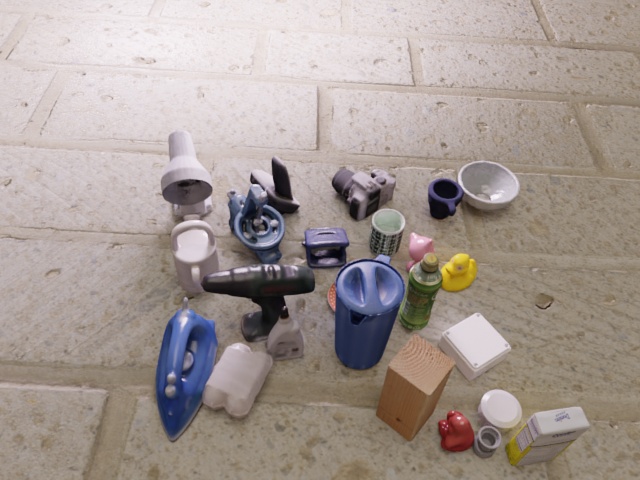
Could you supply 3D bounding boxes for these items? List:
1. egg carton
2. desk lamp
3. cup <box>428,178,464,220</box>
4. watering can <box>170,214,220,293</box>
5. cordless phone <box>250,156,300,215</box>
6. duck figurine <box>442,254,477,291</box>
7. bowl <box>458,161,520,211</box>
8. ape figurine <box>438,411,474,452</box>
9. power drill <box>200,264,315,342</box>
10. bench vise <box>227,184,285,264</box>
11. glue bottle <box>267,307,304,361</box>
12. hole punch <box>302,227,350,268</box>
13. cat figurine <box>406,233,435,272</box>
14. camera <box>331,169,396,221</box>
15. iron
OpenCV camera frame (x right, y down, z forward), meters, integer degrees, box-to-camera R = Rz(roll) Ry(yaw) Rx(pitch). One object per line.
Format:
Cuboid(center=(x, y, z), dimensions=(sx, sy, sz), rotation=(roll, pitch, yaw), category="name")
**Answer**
Cuboid(center=(-0.166, 0.282, 1.157), dimensions=(0.107, 0.069, 0.150), rotation=(17, 51, 11), category="egg carton")
Cuboid(center=(-0.332, -0.150, 1.421), dimensions=(0.118, 0.214, 0.203), rotation=(-9, 51, -11), category="desk lamp")
Cuboid(center=(0.324, -0.090, 1.492), dimensions=(0.092, 0.095, 0.117), rotation=(-6, 50, -8), category="cup")
Cuboid(center=(-0.285, 0.019, 1.292), dimensions=(0.101, 0.194, 0.172), rotation=(-25, 55, -23), category="watering can")
Cuboid(center=(-0.118, -0.160, 1.463), dimensions=(0.094, 0.185, 0.147), rotation=(-31, 58, -26), category="cordless phone")
Cuboid(center=(0.334, 0.066, 1.365), dimensions=(0.105, 0.086, 0.077), rotation=(-24, 55, -22), category="duck figurine")
Cuboid(center=(0.449, -0.134, 1.552), dimensions=(0.167, 0.075, 0.167), rotation=(2, 49, -2), category="bowl")
Cuboid(center=(0.263, 0.364, 1.101), dimensions=(0.076, 0.092, 0.078), rotation=(32, 55, 22), category="ape figurine")
Cuboid(center=(-0.125, 0.126, 1.202), dimensions=(0.230, 0.208, 0.075), rotation=(-10, 51, -12), category="power drill")
Cuboid(center=(-0.170, -0.061, 1.352), dimensions=(0.207, 0.220, 0.122), rotation=(32, 55, 22), category="bench vise")
Cuboid(center=(-0.071, 0.189, 1.175), dimensions=(0.078, 0.173, 0.037), rotation=(-5, 50, -8), category="glue bottle")
Cuboid(center=(0.013, 0.005, 1.392), dimensions=(0.109, 0.091, 0.101), rotation=(-3, 50, -7), category="hole punch")
Cuboid(center=(0.243, 0.048, 1.353), dimensions=(0.067, 0.118, 0.127), rotation=(-1, 49, -4), category="cat figurine")
Cuboid(center=(0.109, -0.146, 1.522), dimensions=(0.143, 0.101, 0.136), rotation=(-35, 60, -29), category="camera")
Cuboid(center=(-0.276, 0.247, 1.132), dimensions=(0.118, 0.141, 0.258), rotation=(2, 49, -2), category="iron")
